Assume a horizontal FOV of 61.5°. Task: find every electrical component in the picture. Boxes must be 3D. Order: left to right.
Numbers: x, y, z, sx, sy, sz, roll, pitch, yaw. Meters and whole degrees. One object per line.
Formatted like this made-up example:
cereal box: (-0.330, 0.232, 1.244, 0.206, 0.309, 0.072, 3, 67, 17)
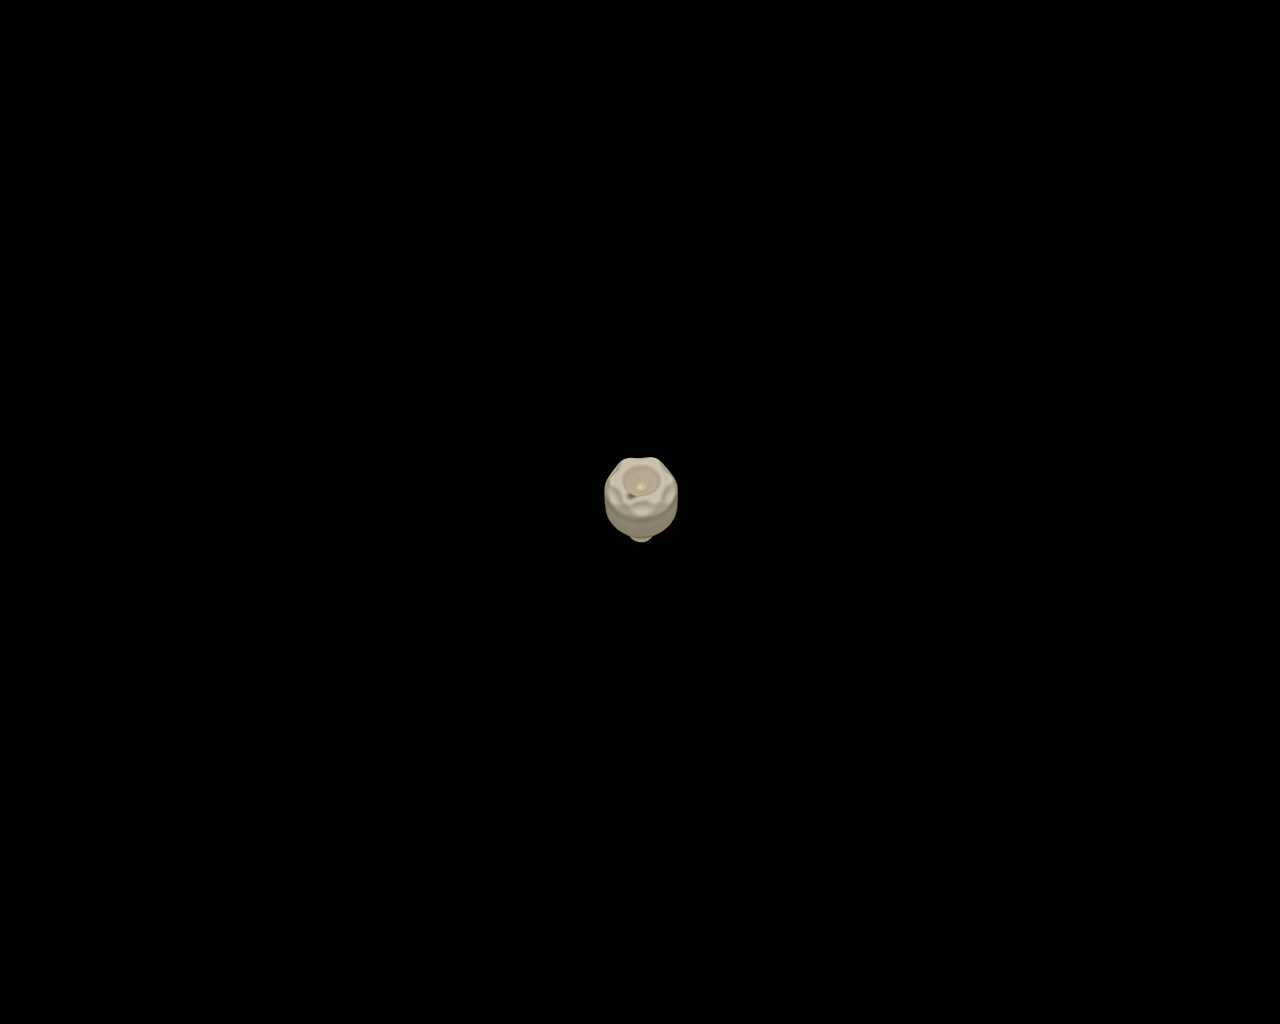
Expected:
electrical component: (0.001, -0.003, 0.650, 0.043, 0.043, 0.062, 0, -33, 0)
